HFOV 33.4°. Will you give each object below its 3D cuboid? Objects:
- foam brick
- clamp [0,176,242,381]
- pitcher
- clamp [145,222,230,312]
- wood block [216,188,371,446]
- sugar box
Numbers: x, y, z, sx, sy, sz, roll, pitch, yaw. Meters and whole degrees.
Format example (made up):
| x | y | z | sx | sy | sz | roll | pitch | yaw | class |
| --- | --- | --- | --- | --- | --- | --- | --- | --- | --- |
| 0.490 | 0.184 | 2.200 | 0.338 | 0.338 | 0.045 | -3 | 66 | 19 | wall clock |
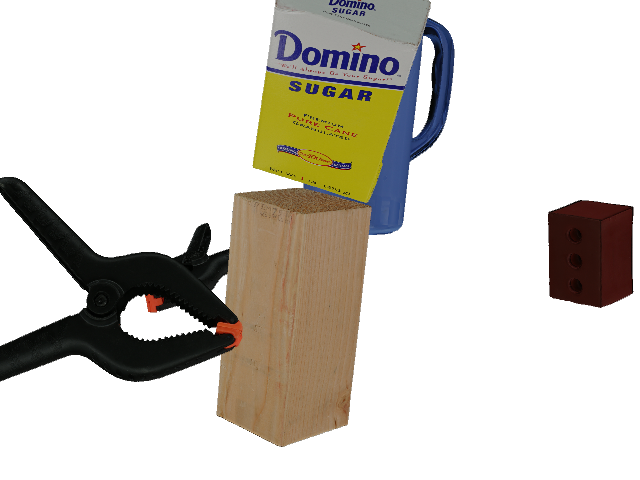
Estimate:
| x | y | z | sx | sy | sz | roll | pitch | yaw | class |
| --- | --- | --- | --- | --- | --- | --- | --- | --- | --- |
| 0.226 | 0.010 | 0.892 | 0.051 | 0.078 | 0.053 | -20 | 21 | -41 | foam brick |
| -0.159 | 0.038 | 0.765 | 0.210 | 0.164 | 0.036 | 5 | -19 | -3 | clamp |
| 0.051 | -0.132 | 1.143 | 0.149 | 0.243 | 0.144 | 6 | 8 | 23 | pitcher |
| -0.128 | 0.030 | 1.213 | 0.120 | 0.039 | 0.171 | 1 | 30 | 30 | clamp |
| -0.026 | 0.064 | 0.953 | 0.090 | 0.206 | 0.090 | 17 | 17 | 40 | wood block |
| 0.009 | -0.100 | 0.719 | 0.093 | 0.048 | 0.176 | 17 | -30 | 2 | sugar box |
